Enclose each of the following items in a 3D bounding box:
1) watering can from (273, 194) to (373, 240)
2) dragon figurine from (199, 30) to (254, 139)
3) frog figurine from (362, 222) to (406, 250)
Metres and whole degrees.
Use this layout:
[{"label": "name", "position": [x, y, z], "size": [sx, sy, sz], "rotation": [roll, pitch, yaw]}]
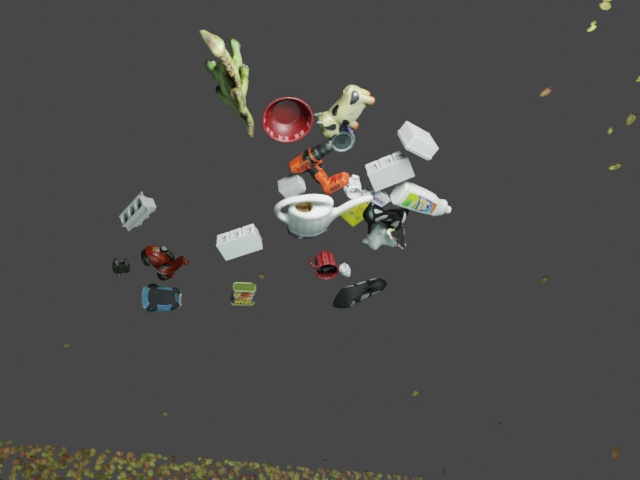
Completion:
[{"label": "watering can", "position": [0.006, -0.093, 1.843], "size": [0.348, 0.106, 0.219], "rotation": [-3, 150, -8]}, {"label": "dragon figurine", "position": [-0.240, -0.408, 1.452], "size": [0.122, 0.248, 0.401], "rotation": [-20, 130, 2]}, {"label": "frog figurine", "position": [0.249, -0.019, 2.010], "size": [0.136, 0.124, 0.159], "rotation": [23, 161, -37]}]
